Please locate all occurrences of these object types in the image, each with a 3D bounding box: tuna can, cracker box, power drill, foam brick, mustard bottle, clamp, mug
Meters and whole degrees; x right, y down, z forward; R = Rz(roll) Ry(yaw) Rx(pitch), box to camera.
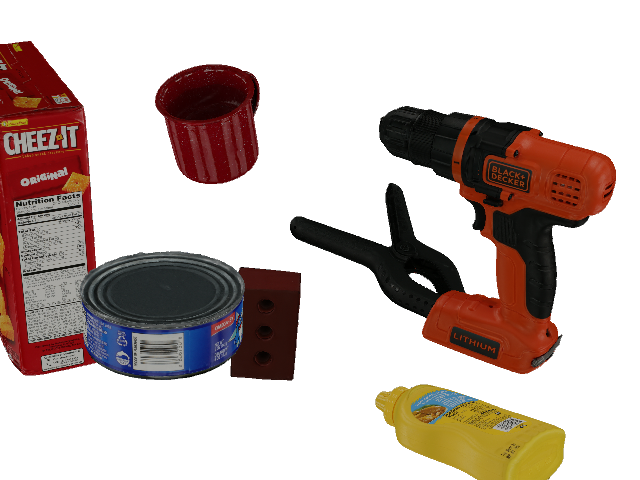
[{"bbox_3d":[-0.083,0.038,0.564,0.086,0.034,0.086,2,24,-1],"label":"tuna can"},{"bbox_3d":[-0.230,-0.027,0.829,0.072,0.214,0.164,-12,30,-24],"label":"cracker box"},{"bbox_3d":[0.122,-0.003,0.812,0.185,0.188,0.057,20,35,30],"label":"power drill"},{"bbox_3d":[-0.044,0.067,0.867,0.053,0.078,0.051,4,15,0],"label":"foam brick"},{"bbox_3d":[0.130,0.181,1.026,0.192,0.058,0.096,16,23,42],"label":"mustard bottle"},{"bbox_3d":[0.076,0.021,1.167,0.164,0.036,0.210,-15,50,-32],"label":"clamp"},{"bbox_3d":[-0.097,-0.116,1.024,0.093,0.081,0.117,20,50,26],"label":"mug"}]
